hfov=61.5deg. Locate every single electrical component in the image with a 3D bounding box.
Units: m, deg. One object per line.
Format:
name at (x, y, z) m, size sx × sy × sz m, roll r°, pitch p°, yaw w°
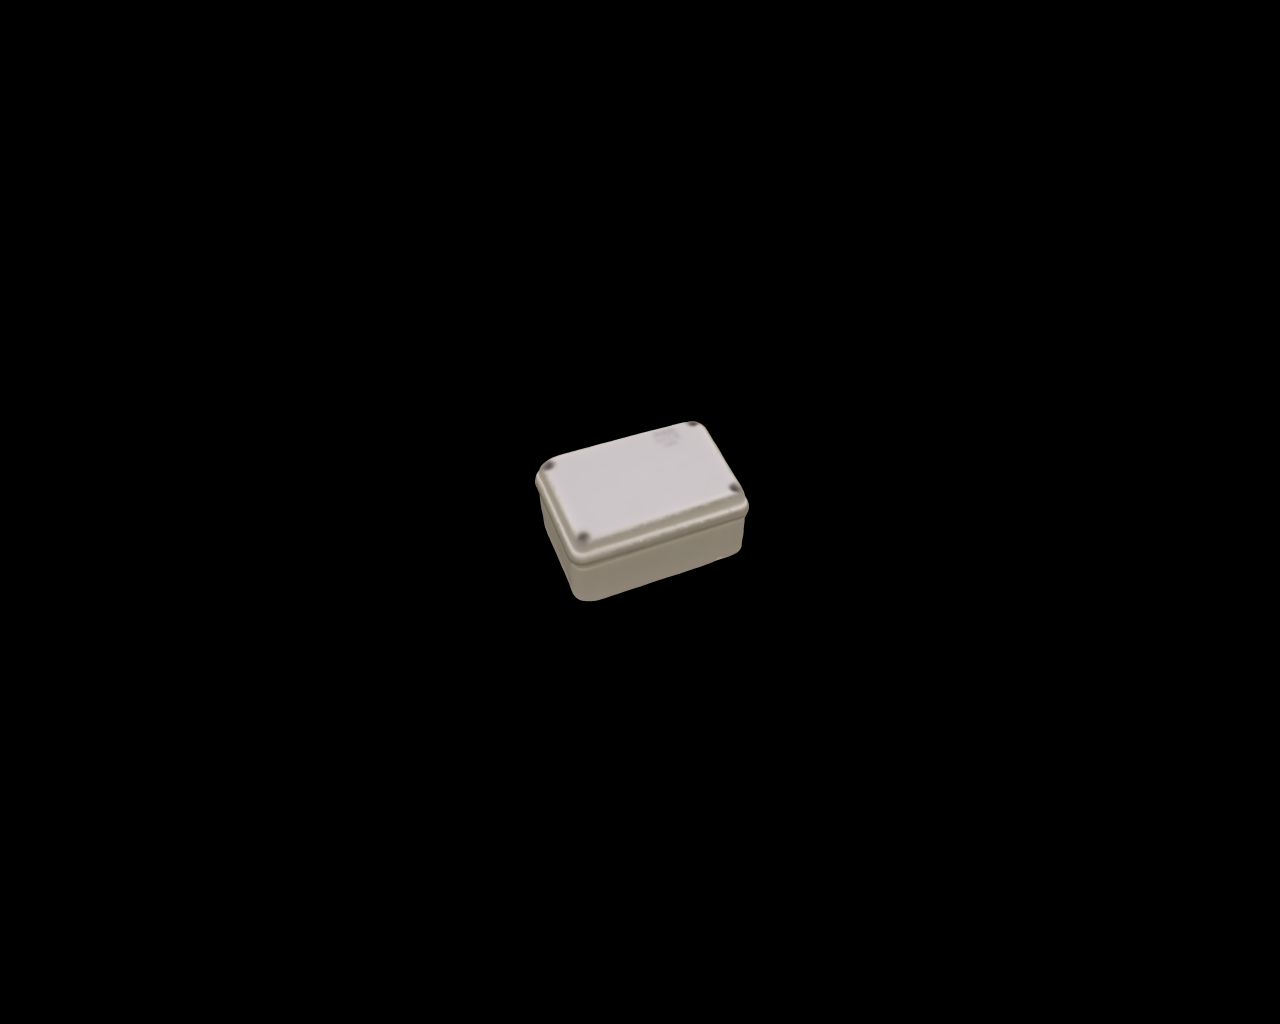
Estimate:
electrical component at (0.001, -0.003, 0.650) m, size 0.113 × 0.078 × 0.057 m, roll -17°, pitch -39°, yaw -14°
